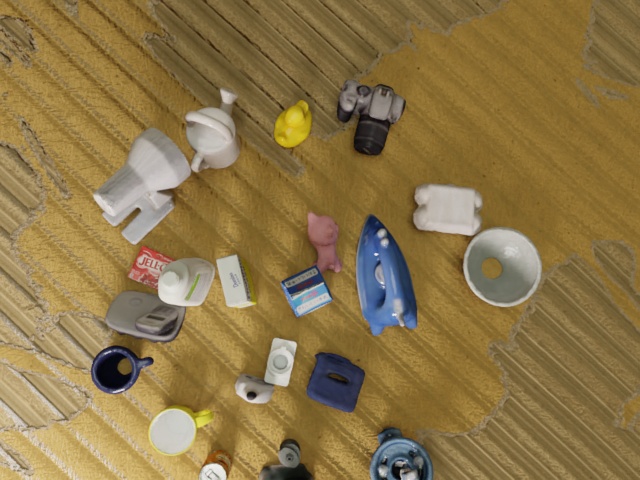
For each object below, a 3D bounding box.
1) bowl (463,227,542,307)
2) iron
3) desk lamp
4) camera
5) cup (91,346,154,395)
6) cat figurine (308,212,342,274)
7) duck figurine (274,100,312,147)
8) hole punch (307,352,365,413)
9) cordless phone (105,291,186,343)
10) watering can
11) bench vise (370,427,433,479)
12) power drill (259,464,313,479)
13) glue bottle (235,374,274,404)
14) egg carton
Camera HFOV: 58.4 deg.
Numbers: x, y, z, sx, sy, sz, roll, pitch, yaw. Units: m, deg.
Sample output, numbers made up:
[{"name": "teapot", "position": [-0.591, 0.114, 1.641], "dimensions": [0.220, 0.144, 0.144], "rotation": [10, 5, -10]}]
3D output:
[{"name": "bowl", "position": [0.378, 0.059, 1.218], "dimensions": [0.167, 0.074, 0.167], "rotation": [0, 83, -3]}, {"name": "iron", "position": [0.134, 0.061, 1.169], "dimensions": [0.118, 0.141, 0.258], "rotation": [-11, 83, -4]}, {"name": "desk lamp", "position": [-0.349, -0.102, 1.126], "dimensions": [0.118, 0.213, 0.203], "rotation": [42, 82, 3]}, {"name": "camera", "position": [0.102, -0.261, 1.230], "dimensions": [0.143, 0.100, 0.137], "rotation": [15, 82, -1]}, {"name": "cup", "position": [-0.382, 0.251, 1.138], "dimensions": [0.118, 0.095, 0.092], "rotation": [-15, 84, -5]}, {"name": "cat figurine", "position": [0.011, 0.004, 1.181], "dimensions": [0.067, 0.117, 0.128], "rotation": [-11, 83, -4]}, {"name": "duck figurine", "position": [-0.057, -0.253, 1.227], "dimensions": [0.077, 0.086, 0.104], "rotation": [34, 82, 2]}, {"name": "hole punch", "position": [0.030, 0.286, 1.160], "dimensions": [0.108, 0.091, 0.101], "rotation": [21, 82, 0]}, {"name": "cordless phone", "position": [-0.347, 0.149, 1.108], "dimensions": [0.147, 0.185, 0.094], "rotation": [10, 82, -2]}, {"name": "watering can", "position": [-0.218, -0.224, 1.159], "dimensions": [0.101, 0.194, 0.173], "rotation": [2, 82, -3]}, {"name": "bench vise", "position": [0.176, 0.472, 1.079], "dimensions": [0.121, 0.219, 0.207], "rotation": [-29, 85, -6]}, {"name": "power drill", "position": [-0.073, 0.484, 1.069], "dimensions": [0.229, 0.208, 0.076], "rotation": [-5, 83, -4]}, {"name": "glue bottle", "position": [-0.130, 0.293, 1.108], "dimensions": [0.078, 0.173, 0.037], "rotation": [20, 82, 0]}, {"name": "egg carton", "position": [0.275, -0.067, 1.231], "dimensions": [0.150, 0.069, 0.107], "rotation": [5, 82, -3]}]
